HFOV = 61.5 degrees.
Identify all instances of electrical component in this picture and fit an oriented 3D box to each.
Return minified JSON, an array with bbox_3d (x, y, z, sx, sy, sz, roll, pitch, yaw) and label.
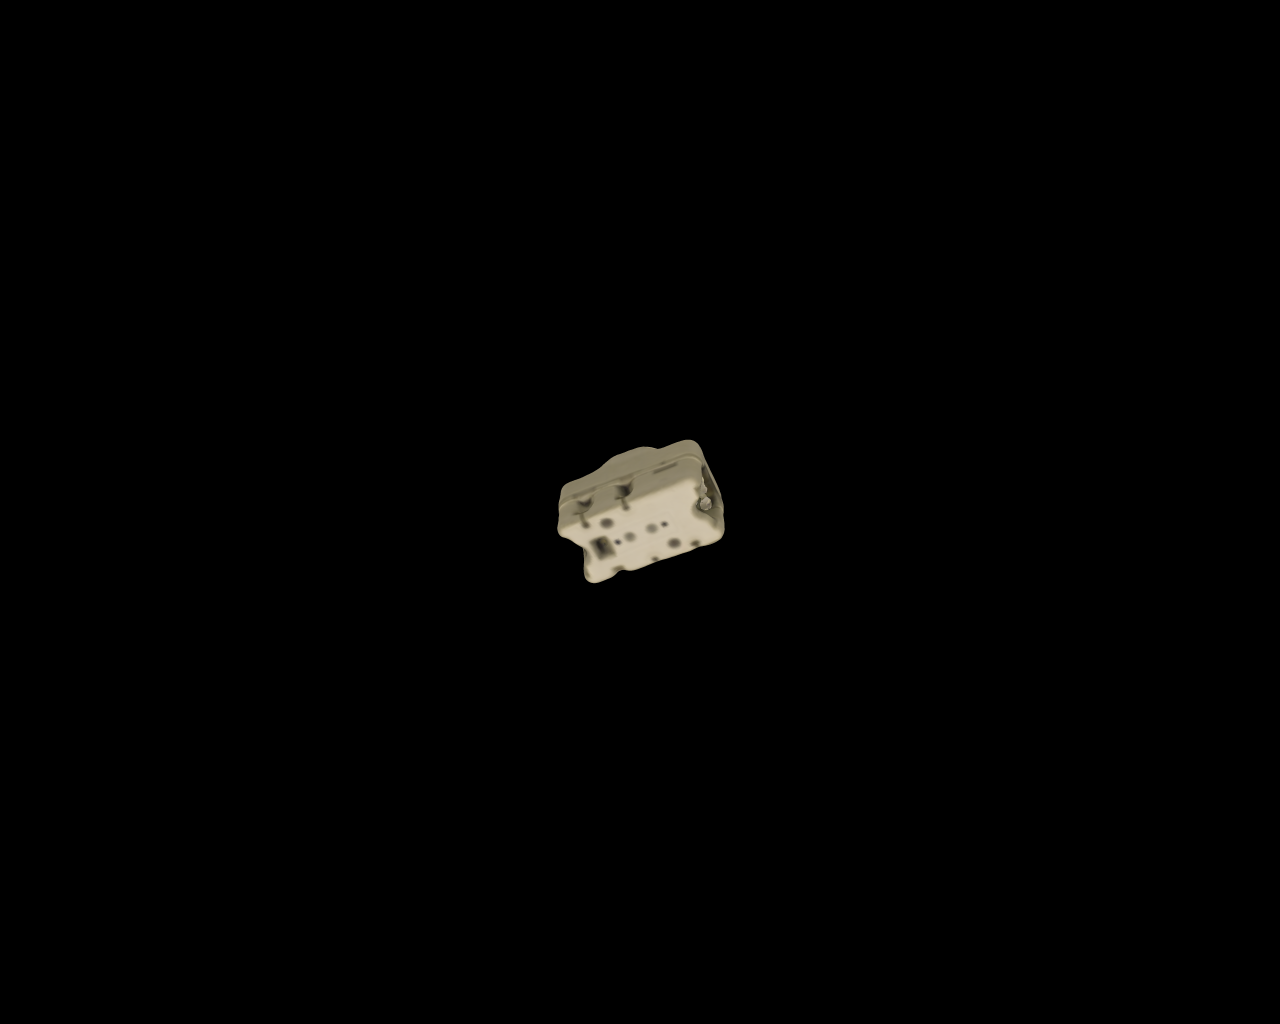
[{"bbox_3d":[0.001,-0.003,0.650,0.089,0.050,0.056,-20,31,13],"label":"electrical component"}]
